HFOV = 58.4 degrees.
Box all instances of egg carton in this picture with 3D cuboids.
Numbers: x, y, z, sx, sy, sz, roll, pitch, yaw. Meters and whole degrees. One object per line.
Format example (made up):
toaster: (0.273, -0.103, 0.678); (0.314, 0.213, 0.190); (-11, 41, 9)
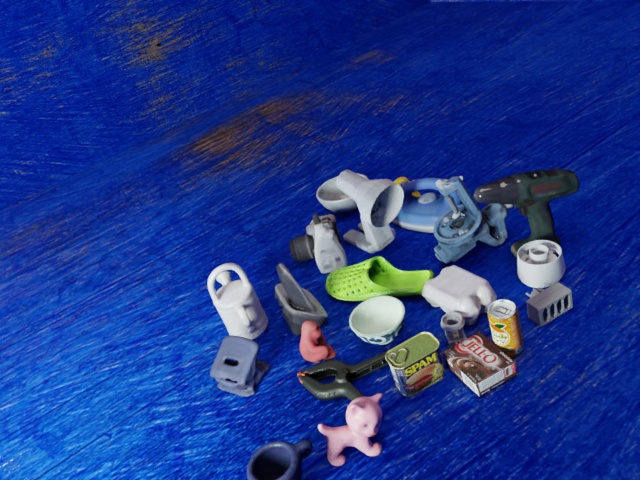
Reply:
egg carton: (0.298, 0.116, 1.227); (0.107, 0.069, 0.149); (-33, 34, -21)

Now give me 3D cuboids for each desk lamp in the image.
desk lamp: (0.125, -0.076, 1.485); (0.118, 0.214, 0.202); (-35, 34, -24)

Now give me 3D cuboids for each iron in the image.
iron: (0.279, -0.107, 1.518); (0.257, 0.142, 0.119); (3, 38, 32)

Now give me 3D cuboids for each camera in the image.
camera: (-0.015, -0.004, 1.561); (0.136, 0.101, 0.143); (-16, 31, 6)

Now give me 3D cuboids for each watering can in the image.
watering can: (-0.205, 0.136, 1.358); (0.172, 0.194, 0.101); (17, 47, 45)

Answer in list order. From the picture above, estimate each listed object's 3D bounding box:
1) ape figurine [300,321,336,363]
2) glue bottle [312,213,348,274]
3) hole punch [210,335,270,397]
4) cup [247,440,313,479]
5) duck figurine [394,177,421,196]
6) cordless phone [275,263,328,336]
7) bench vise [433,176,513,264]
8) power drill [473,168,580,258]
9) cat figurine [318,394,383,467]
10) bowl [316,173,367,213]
ape figurine: (-0.013, 0.213, 1.229); (0.076, 0.092, 0.078); (-11, 32, 14)
glue bottle: (0.013, 0.005, 1.460); (0.078, 0.173, 0.037); (-13, 32, 11)
hole punch: (-0.177, 0.270, 1.232); (0.108, 0.091, 0.101); (4, 39, 34)
cup: (-0.055, 0.395, 0.964); (0.118, 0.095, 0.091); (-30, 33, -17)
duck figurine: (0.234, -0.139, 1.647); (0.104, 0.086, 0.077); (-16, 31, 6)
cordless phone: (-0.062, 0.112, 1.323); (0.094, 0.185, 0.147); (-28, 32, -13)
bench vise: (0.346, -0.072, 1.350); (0.208, 0.220, 0.121); (-34, 34, -22)
power drill: (0.464, -0.061, 1.276); (0.229, 0.209, 0.075); (-20, 31, -1)
cat figurine: (0.059, 0.320, 0.995); (0.127, 0.118, 0.067); (-18, 31, 3)
bowl: (0.077, -0.131, 1.734); (0.167, 0.075, 0.167); (-14, 31, 9)
